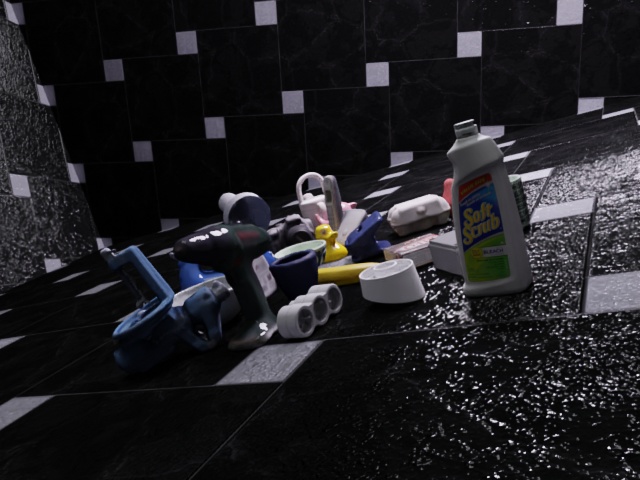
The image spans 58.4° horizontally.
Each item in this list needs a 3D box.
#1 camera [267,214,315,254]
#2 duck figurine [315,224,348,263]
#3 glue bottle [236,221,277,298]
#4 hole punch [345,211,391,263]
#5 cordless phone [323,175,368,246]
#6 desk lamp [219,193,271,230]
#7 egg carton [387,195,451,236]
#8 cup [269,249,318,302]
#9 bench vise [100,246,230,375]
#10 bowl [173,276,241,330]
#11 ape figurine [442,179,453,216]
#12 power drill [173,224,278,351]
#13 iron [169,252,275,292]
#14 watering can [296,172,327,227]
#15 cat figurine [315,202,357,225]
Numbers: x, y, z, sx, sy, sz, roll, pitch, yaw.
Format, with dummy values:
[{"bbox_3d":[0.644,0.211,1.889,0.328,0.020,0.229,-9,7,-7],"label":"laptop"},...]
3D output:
[{"bbox_3d":[-0.077,-0.012,1.577,0.143,0.101,0.136,-18,10,-5],"label":"camera"},{"bbox_3d":[0.013,0.005,1.383,0.078,0.086,0.104,-25,13,-37],"label":"duck figurine"},{"bbox_3d":[-0.144,0.041,1.202,0.037,0.173,0.078,-11,12,31],"label":"glue bottle"},{"bbox_3d":[0.102,-0.008,1.290,0.101,0.091,0.108,-17,10,2],"label":"hole punch"},{"bbox_3d":[0.056,-0.074,1.451,0.094,0.185,0.147,-23,12,-27],"label":"cordless phone"},{"bbox_3d":[-0.203,-0.025,1.535,0.118,0.214,0.202,-22,11,-23],"label":"desk lamp"},{"bbox_3d":[0.242,-0.062,1.411,0.150,0.069,0.107,-17,10,0],"label":"egg carton"},{"bbox_3d":[-0.034,0.072,1.077,0.091,0.095,0.118,-11,12,31],"label":"cup"},{"bbox_3d":[-0.271,0.098,0.980,0.208,0.220,0.121,-23,12,-29],"label":"bench vise"},{"bbox_3d":[-0.212,0.129,1.122,0.167,0.075,0.167,-17,10,3],"label":"bowl"},{"bbox_3d":[0.339,-0.111,1.446,0.076,0.092,0.077,-24,12,-31],"label":"ape figurine"},{"bbox_3d":[-0.137,0.069,0.944,0.075,0.208,0.230,-13,11,24],"label":"power drill"},{"bbox_3d":[-0.206,0.059,1.296,0.258,0.141,0.118,-19,11,-10],"label":"iron"},{"bbox_3d":[-0.016,-0.103,1.698,0.101,0.194,0.172,-24,13,-34],"label":"watering can"},{"bbox_3d":[0.043,-0.058,1.578,0.127,0.118,0.067,-11,12,30],"label":"cat figurine"}]
